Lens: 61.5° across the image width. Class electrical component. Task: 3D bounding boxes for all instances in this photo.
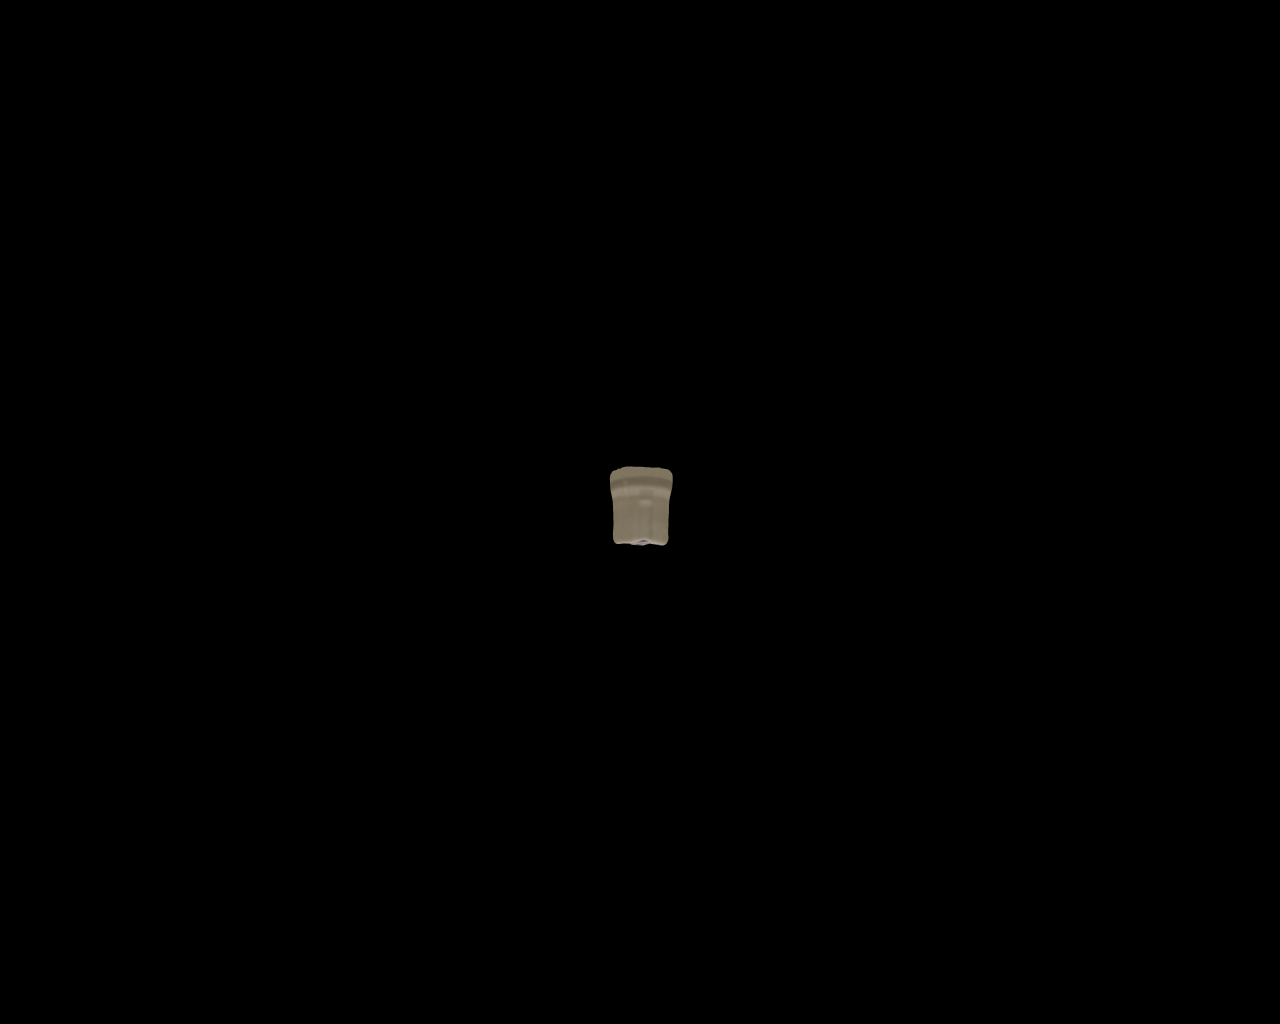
[{"bbox_3d":[0.001,-0.003,0.650,0.040,0.046,0.040,0,-11,0],"label":"electrical component"}]
